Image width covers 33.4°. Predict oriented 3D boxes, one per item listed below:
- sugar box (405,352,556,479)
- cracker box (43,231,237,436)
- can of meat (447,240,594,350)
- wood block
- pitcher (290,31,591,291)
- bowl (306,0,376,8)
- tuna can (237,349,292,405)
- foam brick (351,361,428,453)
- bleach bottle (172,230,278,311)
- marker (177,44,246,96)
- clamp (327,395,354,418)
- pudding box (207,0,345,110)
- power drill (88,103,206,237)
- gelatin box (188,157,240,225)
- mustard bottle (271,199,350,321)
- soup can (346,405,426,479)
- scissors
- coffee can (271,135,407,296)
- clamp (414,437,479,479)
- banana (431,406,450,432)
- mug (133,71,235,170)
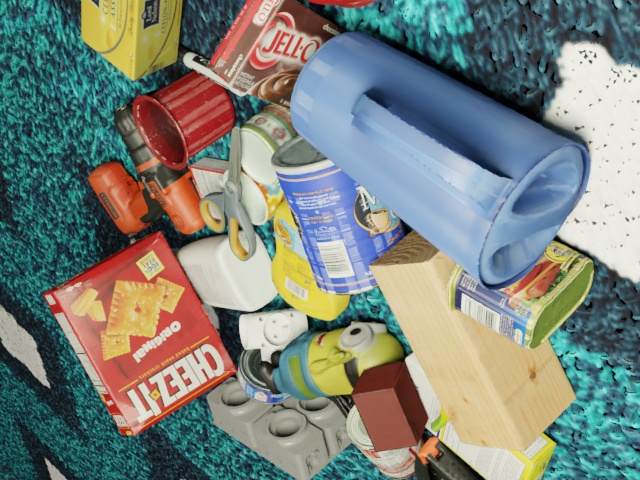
[{"bbox_3d":[0.163,0.194,1.142,0.176,0.048,0.093,42,149,27],"label":"sugar box"},{"bbox_3d":[-0.230,0.120,1.377,0.213,0.164,0.072,62,156,-6],"label":"cracker box"},{"bbox_3d":[0.172,0.037,0.909,0.084,0.102,0.057,31,144,31],"label":"can of meat"},{"bbox_3d":[0.145,0.087,1.008,0.090,0.090,0.206,-6,116,57],"label":"wood block"},{"bbox_3d":[0.085,-0.078,0.876,0.243,0.144,0.149,38,146,31],"label":"pitcher"},{"bbox_3d":[-0.012,-0.262,0.902,0.162,0.055,0.162,35,145,28],"label":"bowl"},{"bbox_3d":[-0.065,0.170,1.398,0.086,0.086,0.034,41,146,22],"label":"tuna can"},{"bbox_3d":[0.074,0.178,1.138,0.051,0.053,0.078,-14,110,26],"label":"foam brick"},{"bbox_3d":[-0.151,0.037,1.407,0.251,0.068,0.102,1,120,57],"label":"bleach bottle"},{"bbox_3d":[-0.124,-0.189,1.173,0.121,0.020,0.020,32,144,33],"label":"marker"},{"bbox_3d":[0.024,0.169,1.319,0.172,0.039,0.120,40,134,27],"label":"clamp"},{"bbox_3d":[-0.038,-0.170,0.947,0.039,0.113,0.090,40,104,24],"label":"pudding box"},{"bbox_3d":[-0.239,-0.082,1.409,0.188,0.057,0.184,-12,112,58],"label":"power drill"},{"bbox_3d":[-0.112,-0.059,1.283,0.089,0.030,0.073,12,130,49],"label":"gelatin box"},{"bbox_3d":[-0.007,0.001,1.166,0.096,0.058,0.192,34,146,23],"label":"mustard bottle"},{"bbox_3d":[0.079,0.230,1.240,0.069,0.068,0.102,29,165,36],"label":"soup can"},{"bbox_3d":[-0.108,-0.060,1.178,0.096,0.016,0.202,30,143,34],"label":"scissors"},{"bbox_3d":[0.023,-0.032,1.040,0.103,0.102,0.140,11,128,50],"label":"coffee can"},{"bbox_3d":[0.172,0.304,1.228,0.165,0.036,0.210,18,147,42],"label":"clamp"},{"bbox_3d":[0.116,0.100,1.084,0.070,0.037,0.198,-14,92,25],"label":"banana"},{"bbox_3d":[-0.158,-0.143,1.206,0.117,0.081,0.093,27,142,38],"label":"mug"}]
